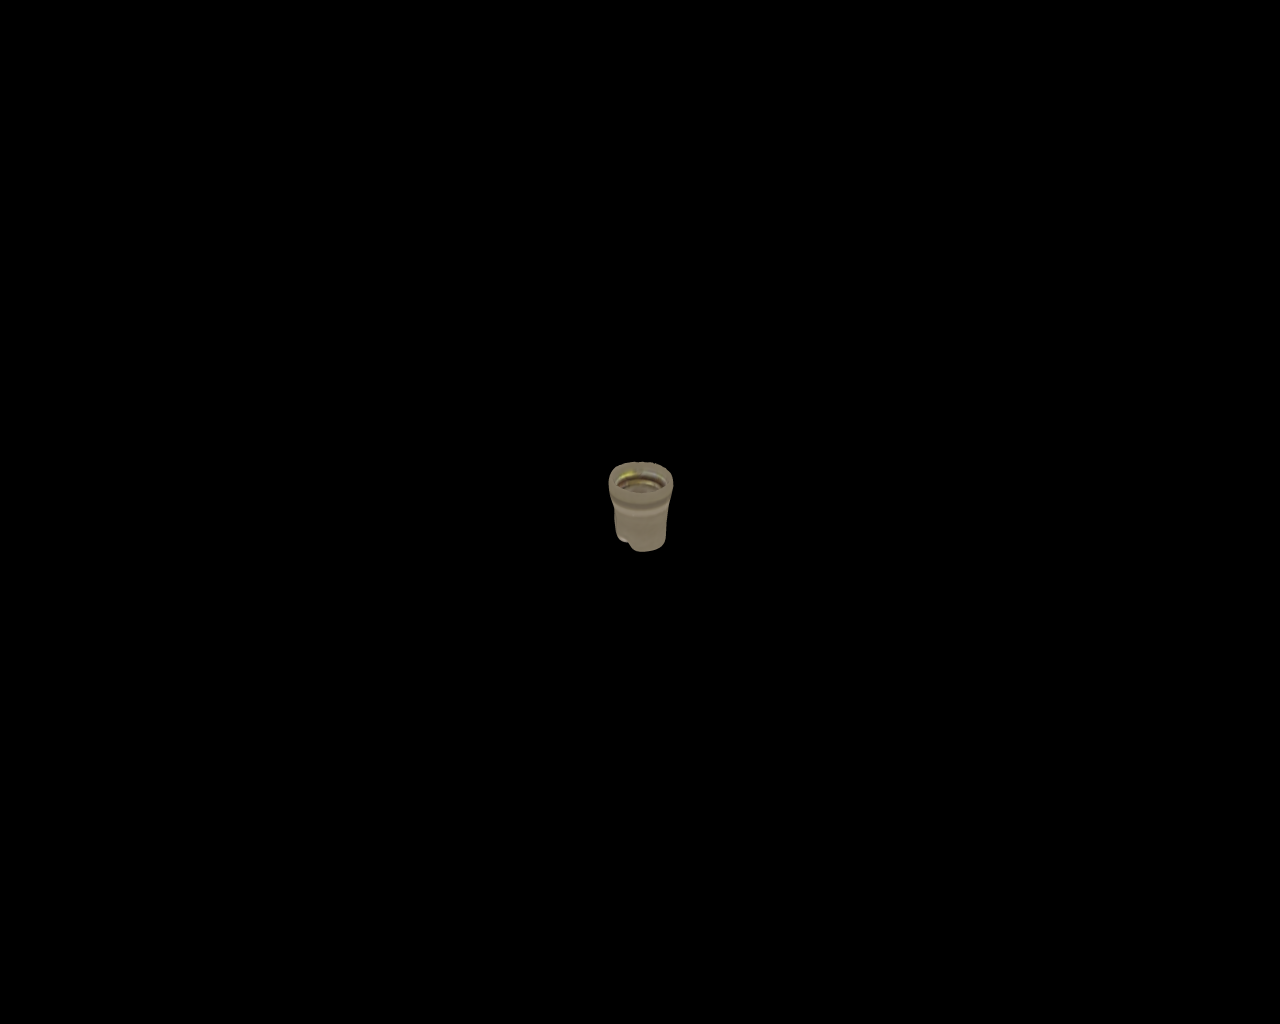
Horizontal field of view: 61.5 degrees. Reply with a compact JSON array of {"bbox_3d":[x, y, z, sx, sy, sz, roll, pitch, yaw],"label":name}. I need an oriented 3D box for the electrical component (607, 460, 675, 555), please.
[{"bbox_3d":[0.001,-0.003,0.650,0.040,0.046,0.040,0,32,0],"label":"electrical component"}]
